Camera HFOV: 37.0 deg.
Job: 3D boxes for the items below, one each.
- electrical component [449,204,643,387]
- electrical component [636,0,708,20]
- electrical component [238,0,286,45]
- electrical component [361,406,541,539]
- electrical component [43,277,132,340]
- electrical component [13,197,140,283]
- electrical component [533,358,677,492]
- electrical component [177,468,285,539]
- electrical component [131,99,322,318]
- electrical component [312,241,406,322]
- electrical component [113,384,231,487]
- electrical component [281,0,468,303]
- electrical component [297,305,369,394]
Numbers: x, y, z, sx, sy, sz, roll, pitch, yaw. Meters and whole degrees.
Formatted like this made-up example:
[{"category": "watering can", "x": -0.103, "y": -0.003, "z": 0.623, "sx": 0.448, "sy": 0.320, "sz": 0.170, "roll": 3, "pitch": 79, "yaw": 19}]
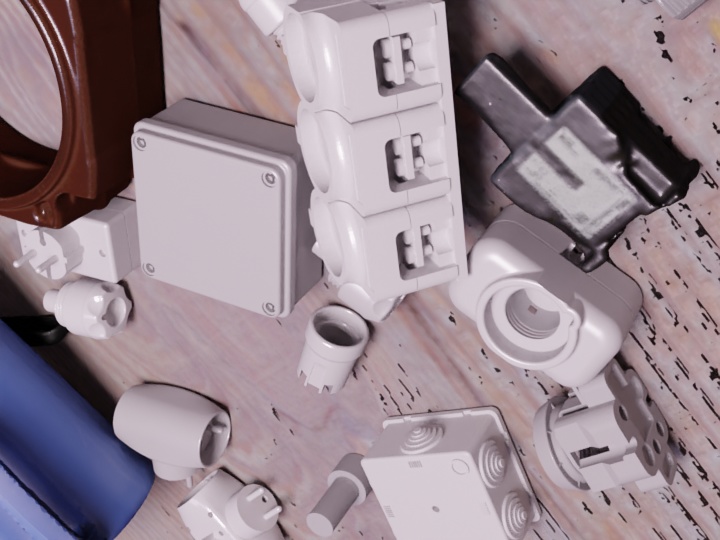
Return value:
[{"category": "electrical component", "x": 0.101, "y": 0.016, "z": 0.594, "sx": 0.095, "sy": 0.059, "sz": 0.053, "roll": 37, "pitch": 130, "yaw": 6}, {"category": "electrical component", "x": 0.154, "y": -0.147, "z": 0.475, "sx": 0.043, "sy": 0.043, "sz": 0.081, "roll": 48, "pitch": 130, "yaw": -4}, {"category": "electrical component", "x": -0.039, "y": -0.140, "z": 0.597, "sx": 0.035, "sy": 0.035, "sz": 0.061, "roll": -30, "pitch": 103, "yaw": 39}, {"category": "electrical component", "x": 0.058, "y": 0.142, "z": 0.702, "sx": 0.100, "sy": 0.048, "sz": 0.099, "roll": -11, "pitch": 112, "yaw": 35}, {"category": "electrical component", "x": -0.203, "y": 0.026, "z": 0.786, "sx": 0.062, "sy": 0.043, "sz": 0.043, "roll": 8, "pitch": 122, "yaw": 27}, {"category": "electrical component", "x": -0.204, "y": -0.019, "z": 0.739, "sx": 0.083, "sy": 0.075, "sz": 0.047, "roll": 13, "pitch": 124, "yaw": 23}, {"category": "electrical component", "x": 0.138, "y": 0.095, "z": 0.623, "sx": 0.057, "sy": 0.058, "sz": 0.078, "roll": -26, "pitch": 103, "yaw": 35}, {"category": "electrical component", "x": -0.088, "y": 0.187, "z": 0.818, "sx": 0.077, "sy": 0.043, "sz": 0.079, "roll": 48, "pitch": 130, "yaw": -3}, {"category": "electrical component", "x": -0.081, "y": -0.039, "z": 0.668, "sx": 0.109, "sy": 0.056, "sz": 0.108, "roll": 17, "pitch": 125, "yaw": 21}, {"category": "electrical component", "x": 0.000, "y": 0.000, "z": 0.653, "sx": 0.062, "sy": 0.043, "sz": 0.043, "roll": 37, "pitch": 130, "yaw": 7}, {"category": "electrical component", "x": -0.140, "y": 0.132, "z": 0.814, "sx": 0.077, "sy": 0.043, "sz": 0.079, "roll": 13, "pitch": 124, "yaw": 23}, {"category": "electrical component", "x": 0.005, "y": -0.070, "z": 0.568, "sx": 0.089, "sy": 0.062, "sz": 0.150, "roll": -131, "pitch": 29, "yaw": -58}, {"category": "electrical component", "x": -0.019, "y": 0.053, "z": 0.698, "sx": 0.040, "sy": 0.040, "sz": 0.046, "roll": 30, "pitch": 130, "yaw": 11}]
